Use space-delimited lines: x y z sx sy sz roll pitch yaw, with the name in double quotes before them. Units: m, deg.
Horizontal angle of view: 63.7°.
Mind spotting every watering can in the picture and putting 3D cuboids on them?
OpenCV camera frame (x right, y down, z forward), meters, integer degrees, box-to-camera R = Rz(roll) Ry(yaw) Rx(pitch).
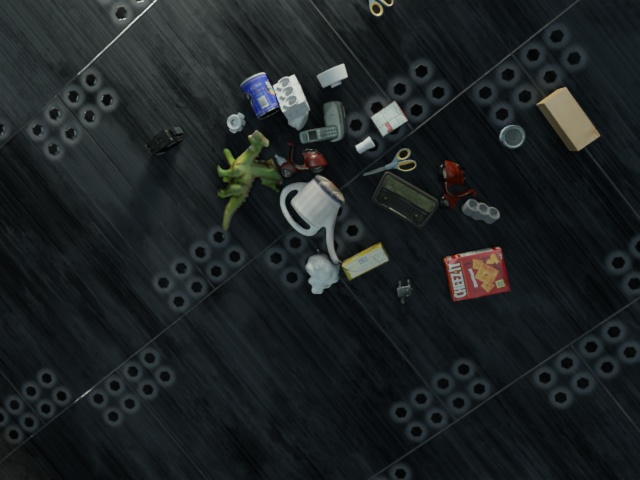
"watering can" 0.006 -0.097 1.925 0.350 0.104 0.223 46 100 11

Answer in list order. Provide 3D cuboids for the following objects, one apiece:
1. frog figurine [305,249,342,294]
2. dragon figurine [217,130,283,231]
"frog figurine" 0.003 0.130 1.961 0.136 0.123 0.160 27 89 -18
"dragon figurine" -0.262 -0.220 1.958 0.243 0.124 0.403 2 115 0
